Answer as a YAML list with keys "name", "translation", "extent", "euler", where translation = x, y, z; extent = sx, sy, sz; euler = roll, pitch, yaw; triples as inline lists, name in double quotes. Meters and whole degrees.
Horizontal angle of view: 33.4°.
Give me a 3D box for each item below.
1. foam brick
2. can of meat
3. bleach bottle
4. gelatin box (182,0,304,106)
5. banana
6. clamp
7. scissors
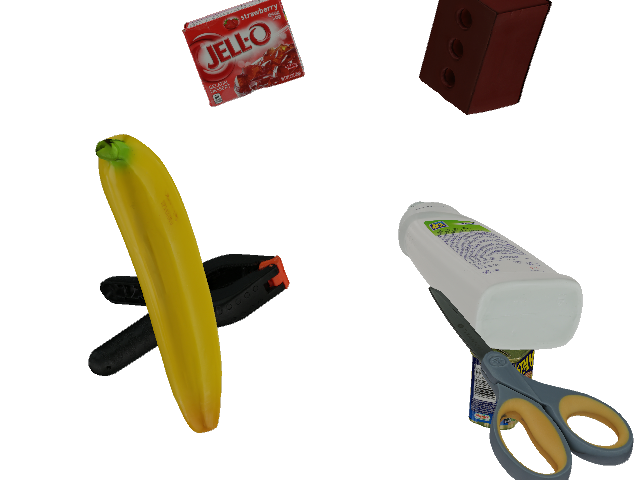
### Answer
- name: "foam brick"
  translation: [0.107, -0.131, 0.703]
  extent: [0.051, 0.078, 0.053]
  euler: [-19, 47, -33]
- name: "can of meat"
  translation: [0.204, 0.156, 1.196]
  extent: [0.058, 0.084, 0.101]
  euler: [8, 13, 26]
- name: "bleach bottle"
  translation: [0.143, 0.018, 1.007]
  extent: [0.102, 0.068, 0.251]
  euler: [0, 22, -16]
- name: "gelatin box"
  translation: [-0.067, -0.166, 0.931]
  extent: [0.089, 0.073, 0.030]
  euler: [-18, 23, 5]
- name: "banana"
  translation: [-0.090, 0.016, 0.595]
  extent: [0.037, 0.198, 0.069]
  euler: [-7, 33, 14]
- name: "clamp"
  translation: [-0.112, 0.056, 0.870]
  extent: [0.171, 0.039, 0.120]
  euler: [-14, 38, 13]
- name: "scissors"
  translation: [0.136, 0.088, 0.700]
  extent: [0.096, 0.016, 0.202]
  euler: [-1, 33, -6]
